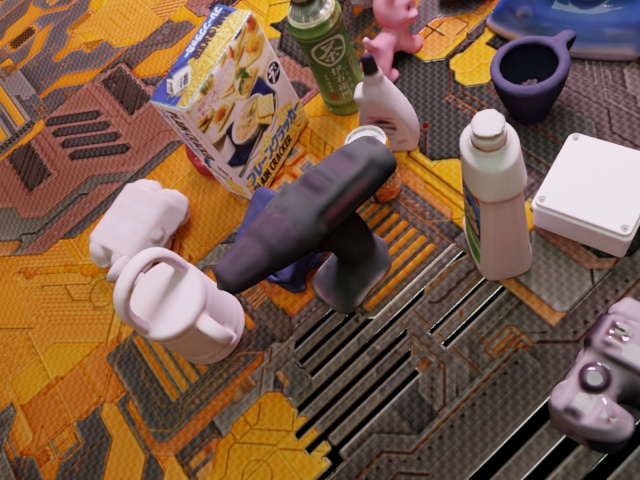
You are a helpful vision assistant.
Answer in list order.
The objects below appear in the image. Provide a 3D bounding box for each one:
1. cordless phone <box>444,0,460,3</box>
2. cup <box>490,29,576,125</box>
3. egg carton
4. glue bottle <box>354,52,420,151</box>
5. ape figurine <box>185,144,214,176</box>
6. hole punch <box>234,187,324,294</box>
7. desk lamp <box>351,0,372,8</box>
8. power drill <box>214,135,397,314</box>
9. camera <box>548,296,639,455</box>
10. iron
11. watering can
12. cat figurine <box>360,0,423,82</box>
[{"bbox_3d":[0.211,-0.451,0.816,0.094,0.185,0.147,6,66,22],"label":"cordless phone"},{"bbox_3d":[0.271,-0.200,0.718,0.118,0.095,0.091,-41,58,-4],"label":"cup"},{"bbox_3d":[-0.259,-0.014,0.827,0.107,0.070,0.150,22,73,28],"label":"egg carton"},{"bbox_3d":[0.077,-0.175,0.728,0.078,0.173,0.037,1,65,21],"label":"glue bottle"},{"bbox_3d":[-0.172,-0.143,0.849,0.076,0.092,0.078,23,74,28],"label":"ape figurine"},{"bbox_3d":[-0.053,0.000,0.733,0.108,0.091,0.101,29,76,29],"label":"hole punch"},{"bbox_3d":[0.061,-0.455,0.854,0.117,0.214,0.203,-10,61,15],"label":"desk lamp"},{"bbox_3d":[0.006,0.002,0.642,0.075,0.209,0.230,35,80,31],"label":"power drill"},{"bbox_3d":[0.305,0.139,0.529,0.136,0.101,0.143,32,78,30],"label":"camera"},{"bbox_3d":[0.338,-0.322,0.730,0.257,0.142,0.119,10,68,24],"label":"iron"},{"bbox_3d":[-0.180,0.074,0.680,0.172,0.194,0.101,2,65,21],"label":"watering can"},{"bbox_3d":[0.099,-0.312,0.824,0.067,0.118,0.128,27,75,29],"label":"cat figurine"}]
